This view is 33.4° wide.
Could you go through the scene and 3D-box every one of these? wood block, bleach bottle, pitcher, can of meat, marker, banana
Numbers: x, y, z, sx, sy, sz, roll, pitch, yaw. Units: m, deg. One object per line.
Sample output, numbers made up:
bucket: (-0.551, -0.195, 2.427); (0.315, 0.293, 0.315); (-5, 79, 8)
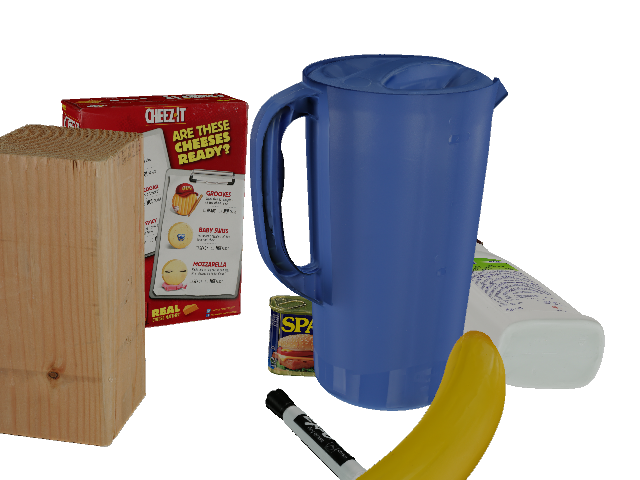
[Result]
wood block: (-0.180, 0.030, 0.757); (0.091, 0.206, 0.090); (6, 19, 8)
bleach bottle: (0.169, 0.054, 1.016); (0.102, 0.068, 0.251); (3, 20, -13)
pitcher: (0.041, -0.006, 0.756); (0.149, 0.243, 0.144); (9, 21, 18)
can of meat: (-0.013, 0.115, 1.275); (0.102, 0.084, 0.057); (3, 14, -3)
marker: (-0.006, 0.152, 0.827); (0.020, 0.020, 0.121); (0, 25, -39)
banana: (0.052, 0.106, 0.559); (0.070, 0.037, 0.197); (19, 40, 37)

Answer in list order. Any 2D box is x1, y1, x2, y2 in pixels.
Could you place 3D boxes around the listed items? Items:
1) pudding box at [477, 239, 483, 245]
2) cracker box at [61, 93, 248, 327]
pudding box: (0.174, 0.016, 1.599); (0.113, 0.039, 0.090); (-18, 27, -20)
cracker box: (-0.157, -0.028, 1.009); (0.163, 0.214, 0.072); (-7, 18, -30)
